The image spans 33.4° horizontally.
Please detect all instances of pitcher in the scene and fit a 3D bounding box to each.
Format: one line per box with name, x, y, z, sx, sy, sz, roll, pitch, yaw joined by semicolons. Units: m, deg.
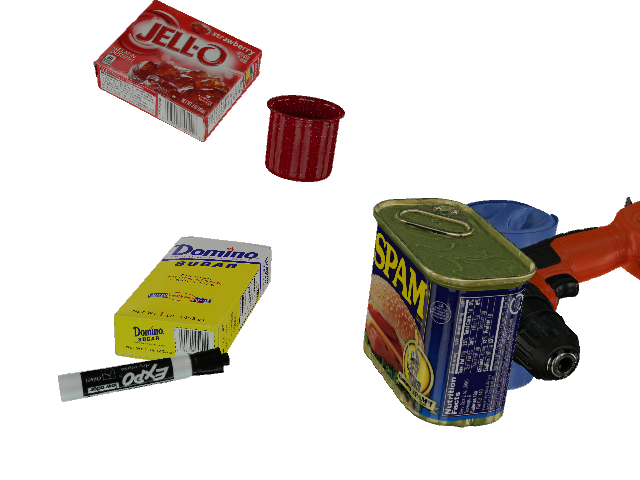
pitcher;0.234;0.076;1.434;0.149;0.243;0.145;4;20;8

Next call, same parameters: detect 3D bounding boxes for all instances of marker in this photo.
marker;-0.124;0.094;0.758;0.121;0.020;0.020;-9;2;-14

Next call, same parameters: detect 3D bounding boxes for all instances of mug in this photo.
mug;-0.017;-0.124;1.282;0.093;0.081;0.117;17;26;20

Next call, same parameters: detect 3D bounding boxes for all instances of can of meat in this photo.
can of meat;0.061;0.035;0.548;0.057;0.084;0.102;-3;24;-18

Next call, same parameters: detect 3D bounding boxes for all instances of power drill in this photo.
power drill;0.190;0.030;0.772;0.187;0.057;0.184;-10;28;-16

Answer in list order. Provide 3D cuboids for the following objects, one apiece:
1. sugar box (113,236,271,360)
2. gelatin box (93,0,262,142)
sugar box;-0.109;0.049;0.951;0.093;0.048;0.176;7;26;9
gelatin box;-0.096;-0.117;0.724;0.089;0.073;0.030;28;-32;11
